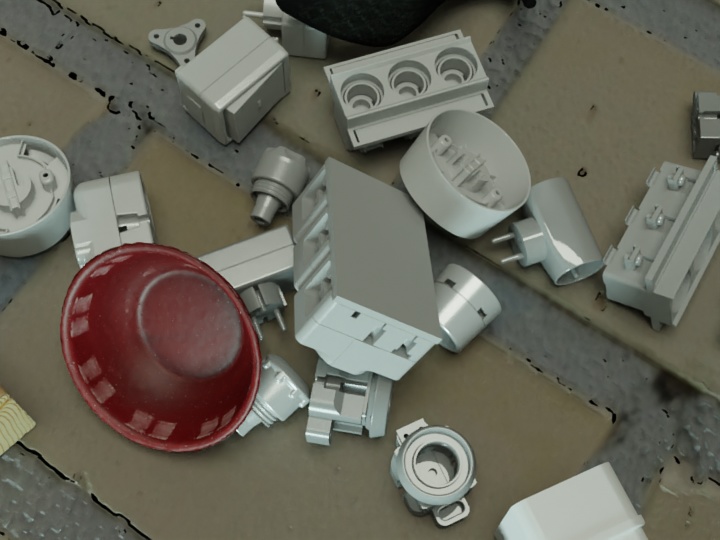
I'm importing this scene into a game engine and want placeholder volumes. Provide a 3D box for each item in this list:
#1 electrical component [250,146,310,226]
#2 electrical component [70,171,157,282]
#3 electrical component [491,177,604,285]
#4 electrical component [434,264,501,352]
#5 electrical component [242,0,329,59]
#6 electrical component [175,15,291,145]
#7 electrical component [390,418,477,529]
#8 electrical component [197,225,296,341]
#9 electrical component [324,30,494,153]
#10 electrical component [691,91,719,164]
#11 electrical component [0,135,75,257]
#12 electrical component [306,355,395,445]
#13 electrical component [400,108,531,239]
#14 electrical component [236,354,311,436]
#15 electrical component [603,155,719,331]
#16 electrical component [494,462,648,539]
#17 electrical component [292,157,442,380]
[{"bbox_3d":[-0.069,-0.066,0.877,0.043,0.043,0.062,21,70,6],"label":"electrical component"},{"bbox_3d":[-0.193,-0.024,0.850,0.059,0.053,0.095,-13,69,-7],"label":"electrical component"},{"bbox_3d":[0.146,-0.026,0.867,0.079,0.043,0.077,-18,70,-8],"label":"electrical component"},{"bbox_3d":[0.074,0.031,0.837,0.055,0.055,0.047,40,76,13],"label":"electrical component"},{"bbox_3d":[-0.063,-0.228,0.939,0.077,0.047,0.065,7,68,0],"label":"electrical component"},{"bbox_3d":[-0.097,-0.160,0.903,0.061,0.061,0.096,43,73,14],"label":"electrical component"},{"bbox_3d":[0.054,0.146,0.788,0.058,0.057,0.078,-23,71,-11],"label":"electrical component"},{"bbox_3d":[-0.081,0.018,0.840,0.083,0.047,0.075,-21,70,-10],"label":"electrical component"},{"bbox_3d":[0.040,-0.145,0.901,0.121,0.063,0.078,-17,70,-8],"label":"electrical component"},{"bbox_3d":[0.313,-0.122,0.910,0.055,0.048,0.066,1,68,7],"label":"electrical component"},{"bbox_3d":[-0.276,-0.060,0.857,0.099,0.064,0.099,1,68,-2],"label":"electrical component"},{"bbox_3d":[-0.005,0.094,0.808,0.057,0.058,0.078,9,67,5],"label":"electrical component"},{"bbox_3d":[0.083,-0.076,0.856,0.099,0.064,0.099,31,33,-23],"label":"electrical component"},{"bbox_3d":[-0.072,0.098,0.812,0.062,0.048,0.048,-43,75,-6],"label":"electrical component"},{"bbox_3d":[0.246,-0.024,0.857,0.063,0.078,0.121,21,67,30],"label":"electrical component"},{"bbox_3d":[0.144,0.185,0.745,0.078,0.113,0.057,-22,68,-10],"label":"electrical component"},{"bbox_3d":[0.000,0.000,0.803,0.089,0.061,0.150,23,38,-25],"label":"electrical component"}]
